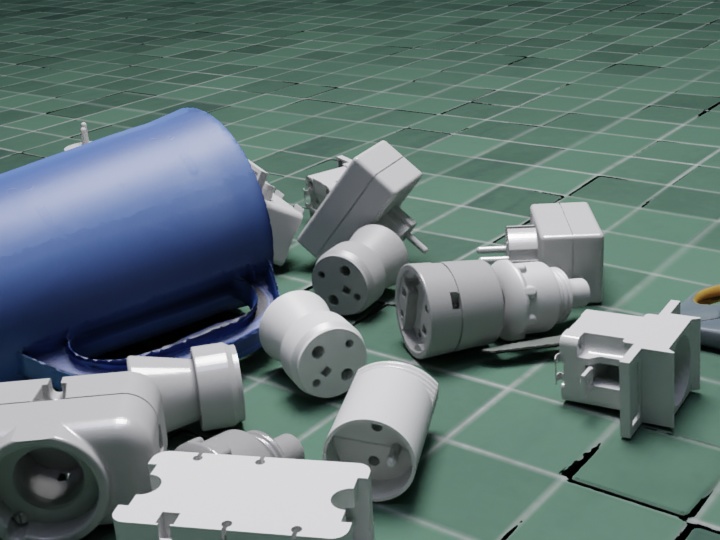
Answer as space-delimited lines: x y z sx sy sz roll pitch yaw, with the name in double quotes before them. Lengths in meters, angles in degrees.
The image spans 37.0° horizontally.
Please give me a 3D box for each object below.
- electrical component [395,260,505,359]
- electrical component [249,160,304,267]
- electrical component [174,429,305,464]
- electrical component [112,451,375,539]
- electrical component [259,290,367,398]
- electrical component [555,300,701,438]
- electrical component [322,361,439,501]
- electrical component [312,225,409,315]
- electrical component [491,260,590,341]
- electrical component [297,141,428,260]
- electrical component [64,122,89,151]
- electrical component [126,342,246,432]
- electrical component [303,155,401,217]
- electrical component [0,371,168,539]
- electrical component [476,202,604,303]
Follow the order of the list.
"electrical component" 0.052 0.021 0.624 0.047 0.055 0.055 -7 22 -18
"electrical component" -0.094 -0.046 0.790 0.063 0.078 0.121 18 10 -30
"electrical component" -0.051 0.091 0.480 0.048 0.048 0.062 14 22 37
"electrical component" -0.042 0.109 0.415 0.089 0.055 0.050 1 22 12
"electrical component" -0.026 0.041 0.598 0.045 0.045 0.055 -13 24 -22
"electrical component" 0.139 0.048 0.559 0.064 0.042 0.081 9 24 32
"electrical component" 0.012 0.071 0.520 0.043 0.043 0.081 1 23 13
"electrical component" 0.000 0.000 0.696 0.045 0.045 0.055 8 25 27
"electrical component" 0.107 0.016 0.642 0.062 0.048 0.048 -5 21 -24
"electrical component" 0.013 -0.031 0.746 0.076 0.083 0.047 42 34 6
"electrical component" -0.229 -0.087 0.909 0.052 0.073 0.138 -7 22 -10
"electrical component" -0.090 0.062 0.555 0.055 0.045 0.045 -8 22 -12
"electrical component" -0.006 -0.059 0.849 0.064 0.042 0.081 -19 25 -24
"electrical component" -0.140 0.086 0.492 0.095 0.053 0.059 -5 22 -3
"electrical component" 0.115 -0.011 0.702 0.077 0.047 0.065 -2 22 3
